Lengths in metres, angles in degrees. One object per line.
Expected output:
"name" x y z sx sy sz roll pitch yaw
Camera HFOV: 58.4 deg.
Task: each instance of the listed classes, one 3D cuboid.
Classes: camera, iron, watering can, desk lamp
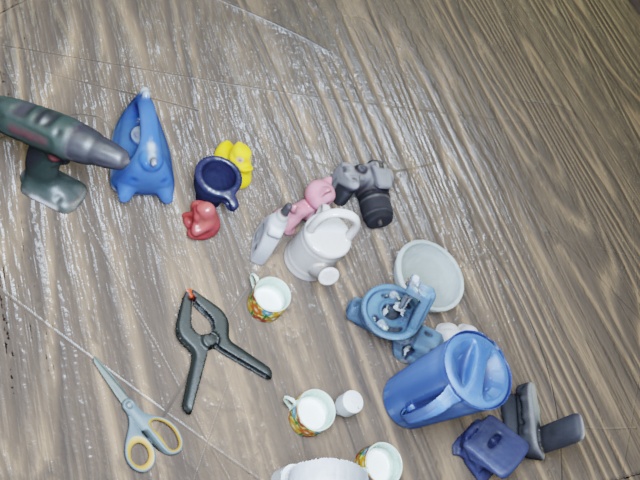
"camera" 0.108 -0.102 1.268 0.143 0.100 0.136 1 63 -26
"iron" -0.331 -0.200 1.077 0.119 0.141 0.258 0 63 -27
"watering can" 0.012 0.004 1.100 0.101 0.193 0.172 -9 67 -30
"desk lamp" -0.015 0.437 0.827 0.118 0.213 0.203 21 55 -15

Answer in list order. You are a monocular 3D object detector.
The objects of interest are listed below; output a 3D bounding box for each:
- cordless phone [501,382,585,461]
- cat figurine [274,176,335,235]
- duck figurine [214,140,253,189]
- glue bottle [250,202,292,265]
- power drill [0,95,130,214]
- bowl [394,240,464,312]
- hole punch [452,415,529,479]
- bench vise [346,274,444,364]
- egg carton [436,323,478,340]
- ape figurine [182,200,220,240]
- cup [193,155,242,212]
"cordless phone" 0.450 0.348 1.130 0.094 0.184 0.147 14 57 -19
"cat figurine" -0.021 -0.079 1.179 0.128 0.117 0.067 -29 78 -36
"duck figurine" -0.170 -0.168 1.175 0.078 0.086 0.104 -20 73 -34
"glue bottle" -0.087 -0.021 1.078 0.037 0.173 0.078 17 56 -17
"power drill" -0.431 -0.135 0.947 0.230 0.208 0.076 28 54 -10
"bowl" 0.221 0.088 1.233 0.168 0.074 0.167 12 58 -20
"hole punch" 0.327 0.398 1.099 0.109 0.091 0.101 -31 79 -36
"bench vise" 0.177 0.140 1.090 0.208 0.219 0.121 19 56 -16
"egg carton" 0.288 0.244 1.181 0.107 0.069 0.150 8 59 -23
"ape figurine" -0.220 -0.043 1.075 0.076 0.092 0.078 27 54 -10
"cup" -0.199 -0.092 1.111 0.092 0.094 0.117 -24 75 -35
